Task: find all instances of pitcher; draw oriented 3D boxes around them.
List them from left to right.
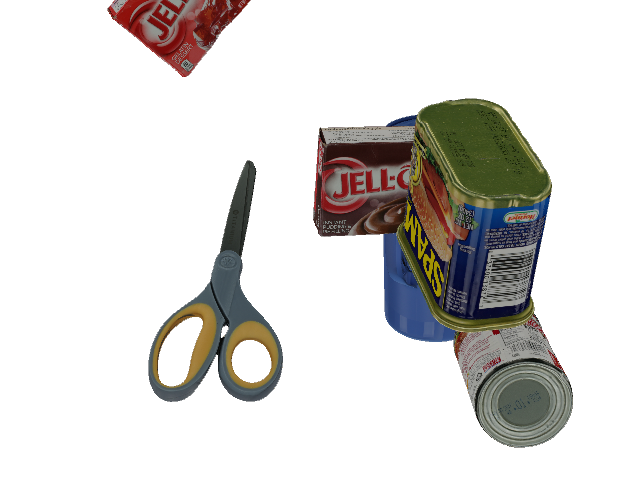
[{"bbox_3d":[0.125,-0.008,1.192,0.149,0.243,0.145,-5,27,-12],"label":"pitcher"}]

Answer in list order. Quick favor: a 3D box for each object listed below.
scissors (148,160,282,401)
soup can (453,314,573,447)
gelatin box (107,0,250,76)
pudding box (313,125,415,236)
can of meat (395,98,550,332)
[{"bbox_3d":[-0.049,0.030,0.735,0.096,0.201,0.016,20,-34,11],"label":"scissors"},{"bbox_3d":[0.135,0.092,0.756,0.068,0.068,0.102,0,20,-1],"label":"soup can"},{"bbox_3d":[-0.102,-0.179,0.797,0.073,0.089,0.030,38,6,-31],"label":"gelatin box"},{"bbox_3d":[0.052,-0.052,0.915,0.113,0.090,0.039,-4,34,-10],"label":"pudding box"},{"bbox_3d":[0.081,-0.016,0.571,0.057,0.084,0.102,-5,38,-11],"label":"can of meat"}]
